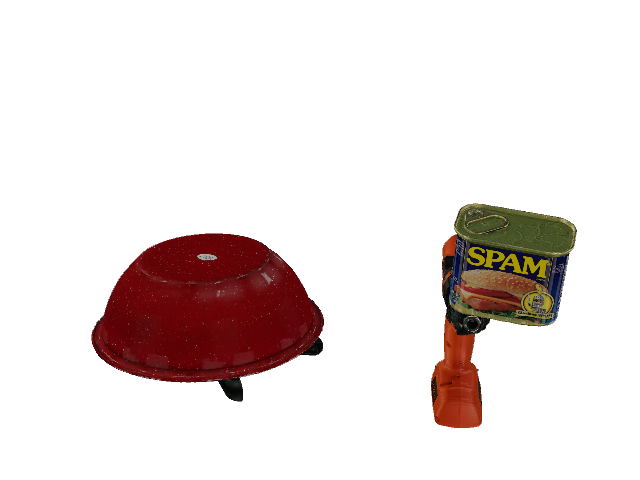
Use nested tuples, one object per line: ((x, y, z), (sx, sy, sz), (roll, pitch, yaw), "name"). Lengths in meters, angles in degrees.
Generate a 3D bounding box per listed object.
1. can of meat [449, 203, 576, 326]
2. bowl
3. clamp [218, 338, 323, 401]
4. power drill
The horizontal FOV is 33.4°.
((0.164, 0.023, 0.930), (0.102, 0.084, 0.057), (11, 35, 13), "can of meat")
((-0.078, 0.036, 0.736), (0.162, 0.055, 0.162), (-2, 21, 0), "bowl")
((-0.124, 0.125, 1.262), (0.210, 0.036, 0.164), (15, 23, 25), "clamp")
((0.155, 0.106, 1.157), (0.057, 0.188, 0.184), (4, 25, 4), "power drill")
